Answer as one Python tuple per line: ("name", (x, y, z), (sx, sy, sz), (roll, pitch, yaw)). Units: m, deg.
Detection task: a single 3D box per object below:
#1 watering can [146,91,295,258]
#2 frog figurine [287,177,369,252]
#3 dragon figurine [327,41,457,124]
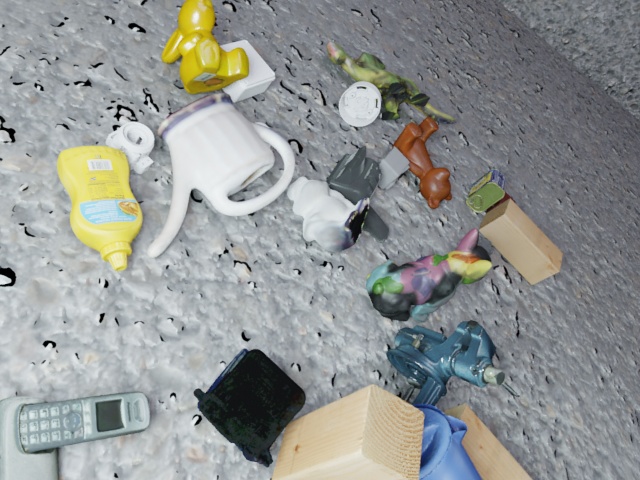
("watering can", (-0.193, -0.127, 0.875), (0.353, 0.102, 0.225), (-35, 84, -39))
("frog figurine", (0.003, -0.050, 0.994), (0.160, 0.119, 0.140), (18, 50, 19))
("dragon figurine", (0.186, -0.437, 1.404), (0.409, 0.120, 0.248), (11, 47, -34))
